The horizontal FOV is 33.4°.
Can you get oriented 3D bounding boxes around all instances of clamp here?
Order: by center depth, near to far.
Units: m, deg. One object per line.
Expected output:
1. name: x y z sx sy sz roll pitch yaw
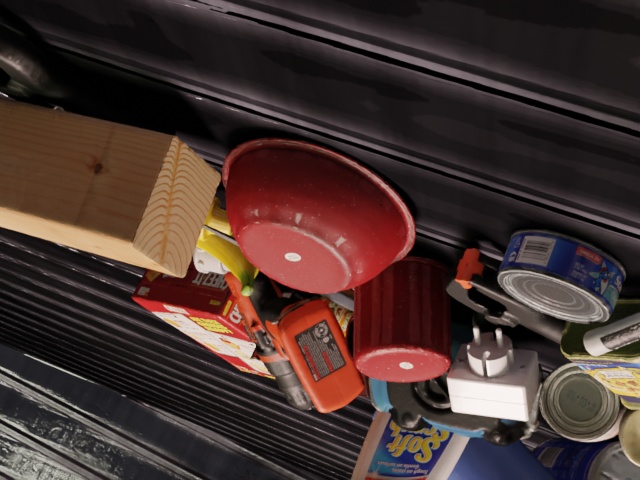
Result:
1. clamp: -0.221 -0.126 0.835 0.165 0.036 0.209 10 162 37
2. clamp: 0.145 0.051 0.864 0.120 0.039 0.171 -1 152 43

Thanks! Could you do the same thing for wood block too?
1. wood block: -0.198 -0.046 0.844 0.206 0.091 0.090 14 168 23

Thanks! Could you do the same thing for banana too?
1. banana: -0.129 -0.011 1.021 0.198 0.037 0.069 27 -158 18

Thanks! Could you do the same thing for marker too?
1. marker: 0.230 0.053 0.725 0.020 0.020 0.121 31 144 -21

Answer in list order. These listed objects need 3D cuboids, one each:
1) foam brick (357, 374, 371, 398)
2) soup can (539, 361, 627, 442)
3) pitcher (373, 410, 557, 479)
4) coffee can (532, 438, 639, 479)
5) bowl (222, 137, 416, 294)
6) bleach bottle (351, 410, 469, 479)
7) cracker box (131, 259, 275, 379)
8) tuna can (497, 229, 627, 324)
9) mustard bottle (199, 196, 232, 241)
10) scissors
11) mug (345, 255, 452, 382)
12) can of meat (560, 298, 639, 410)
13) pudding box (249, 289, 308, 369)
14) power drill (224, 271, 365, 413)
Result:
1. foam brick: 0.061 0.129 1.126 0.078 0.051 0.053 -14 -174 -33
2. soup can: 0.230 0.139 0.918 0.069 0.068 0.102 17 177 23
3. pitcher: 0.162 0.260 1.159 0.243 0.149 0.145 50 158 19
4. coffee can: 0.310 0.278 1.210 0.102 0.102 0.140 29 163 -13
5. bowl: -0.011 -0.006 0.819 0.162 0.055 0.162 18 150 10
6. bleach bottle: 0.094 0.212 1.052 0.102 0.250 0.068 22 164 8
7. cracker box: -0.093 0.099 1.284 0.164 0.072 0.213 7 155 44
8. tuna can: 0.171 0.027 0.760 0.086 0.033 0.086 22 163 7
9. mustard bottle: -0.167 -0.040 0.962 0.192 0.058 0.096 18 -172 10
10. scissors: -0.042 0.016 0.985 0.201 0.016 0.096 30 -176 -30
11. mug: 0.061 0.073 0.905 0.093 0.081 0.117 23 146 -34
12. can of meat: 0.243 0.086 0.801 0.083 0.057 0.102 35 160 -24
13. pudding box: -0.010 0.120 1.199 0.113 0.090 0.039 30 164 -17
14. power drill: -0.024 0.110 1.067 0.184 0.057 0.188 64 164 -17
